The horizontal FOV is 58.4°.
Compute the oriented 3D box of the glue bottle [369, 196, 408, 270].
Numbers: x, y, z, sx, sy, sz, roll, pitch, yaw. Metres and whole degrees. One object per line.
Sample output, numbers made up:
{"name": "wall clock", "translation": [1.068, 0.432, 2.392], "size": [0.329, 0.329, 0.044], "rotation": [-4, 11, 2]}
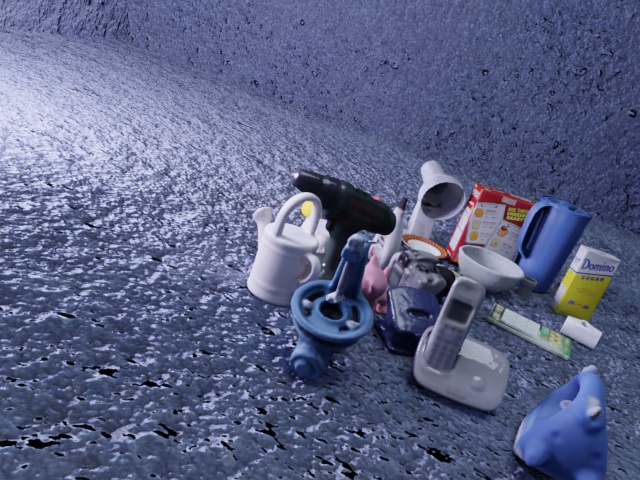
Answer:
{"name": "glue bottle", "translation": [0.160, -0.018, 1.285], "size": [0.037, 0.173, 0.078], "rotation": [8, 23, -29]}

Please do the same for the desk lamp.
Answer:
{"name": "desk lamp", "translation": [0.293, -0.101, 1.566], "size": [0.118, 0.213, 0.203], "rotation": [14, 21, -15]}

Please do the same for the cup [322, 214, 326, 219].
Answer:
{"name": "cup", "translation": [0.027, -0.064, 1.397], "size": [0.117, 0.095, 0.092], "rotation": [30, 22, 26]}

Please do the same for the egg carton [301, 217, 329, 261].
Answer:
{"name": "egg carton", "translation": [0.011, 0.004, 1.239], "size": [0.107, 0.069, 0.150], "rotation": [13, 21, -17]}

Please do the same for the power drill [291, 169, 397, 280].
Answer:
{"name": "power drill", "translation": [0.026, -0.017, 1.104], "size": [0.230, 0.208, 0.075], "rotation": [11, 21, -22]}

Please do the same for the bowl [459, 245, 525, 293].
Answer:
{"name": "bowl", "translation": [0.407, 0.081, 1.401], "size": [0.167, 0.075, 0.167], "rotation": [17, 20, -6]}

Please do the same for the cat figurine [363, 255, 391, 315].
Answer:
{"name": "cat figurine", "translation": [0.095, 0.083, 1.043], "size": [0.067, 0.118, 0.128], "rotation": [29, 22, 24]}

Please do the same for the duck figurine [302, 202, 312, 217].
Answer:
{"name": "duck figurine", "translation": [0.000, -0.103, 1.486], "size": [0.077, 0.086, 0.105], "rotation": [22, 20, 8]}

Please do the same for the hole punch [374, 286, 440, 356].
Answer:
{"name": "hole punch", "translation": [0.164, 0.142, 0.992], "size": [0.109, 0.091, 0.101], "rotation": [12, 21, -21]}

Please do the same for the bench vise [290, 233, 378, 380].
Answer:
{"name": "bench vise", "translation": [0.024, 0.073, 0.851], "size": [0.121, 0.220, 0.207], "rotation": [17, 20, -6]}

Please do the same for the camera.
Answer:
{"name": "camera", "translation": [0.226, 0.081, 1.193], "size": [0.137, 0.101, 0.142], "rotation": [10, 22, -26]}

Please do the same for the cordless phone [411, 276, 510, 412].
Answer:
{"name": "cordless phone", "translation": [0.233, 0.158, 0.876], "size": [0.147, 0.185, 0.094], "rotation": [21, 20, 3]}

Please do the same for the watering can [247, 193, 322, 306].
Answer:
{"name": "watering can", "translation": [-0.059, 0.004, 0.992], "size": [0.172, 0.194, 0.101], "rotation": [26, 21, 18]}

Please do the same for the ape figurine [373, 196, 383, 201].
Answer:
{"name": "ape figurine", "translation": [0.144, -0.074, 1.536], "size": [0.077, 0.092, 0.076], "rotation": [33, 24, 33]}

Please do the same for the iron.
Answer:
{"name": "iron", "translation": [0.371, 0.249, 0.831], "size": [0.118, 0.141, 0.259], "rotation": [26, 21, 18]}
